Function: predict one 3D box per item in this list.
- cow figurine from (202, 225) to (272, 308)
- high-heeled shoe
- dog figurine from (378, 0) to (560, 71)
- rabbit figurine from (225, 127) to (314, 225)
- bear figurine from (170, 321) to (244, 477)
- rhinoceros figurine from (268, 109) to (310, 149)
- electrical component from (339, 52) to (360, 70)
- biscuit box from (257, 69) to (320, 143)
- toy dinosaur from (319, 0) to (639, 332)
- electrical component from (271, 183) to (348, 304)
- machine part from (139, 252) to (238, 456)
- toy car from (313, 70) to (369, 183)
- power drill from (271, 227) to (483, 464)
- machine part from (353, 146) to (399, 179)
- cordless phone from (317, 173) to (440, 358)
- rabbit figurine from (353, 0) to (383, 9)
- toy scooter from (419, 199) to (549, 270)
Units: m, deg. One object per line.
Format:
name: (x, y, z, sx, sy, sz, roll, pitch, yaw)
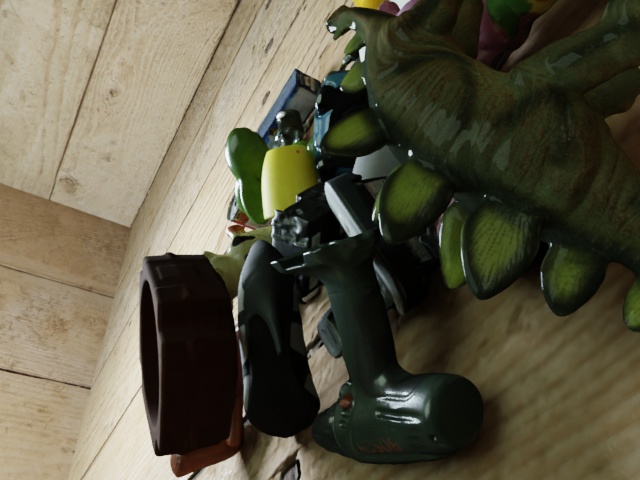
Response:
cow figurine: (-0.098, 0.035, 0.775, 0.127, 0.195, 0.085, -113, 11, -50)
high-heeled shoe: (-0.055, 0.122, 0.624, 0.248, 0.086, 0.145, 94, 163, -46)
dog figurine: (0.162, -0.192, 0.492, 0.219, 0.108, 0.191, -4, 91, 49)
rabbit figurine: (-0.078, -0.107, 0.849, 0.159, 0.170, 0.121, -65, 24, 6)
bear figurine: (-0.149, 0.217, 0.771, 0.120, 0.132, 0.195, 33, 115, 53)
rhinoceros figurine: (-0.072, -0.156, 0.997, 0.112, 0.073, 0.190, -35, 41, 54)
electrical component: (0.058, -0.257, 0.840, 0.078, 0.045, 0.102, -16, 56, 63)
biscuit box: (-0.073, -0.241, 1.086, 0.202, 0.059, 0.063, -48, 33, 38)
toy dinosaur: (0.127, -0.061, 0.356, 0.198, 0.105, 0.472, -50, 51, 7)
electrical component: (-0.001, -0.002, 0.654, 0.058, 0.134, 0.114, 21, 121, 26)
machine part: (-0.162, 0.129, 0.638, 0.201, 0.087, 0.201, -142, 55, -59)
toy car: (0.045, -0.137, 0.722, 0.103, 0.109, 0.161, 120, 154, -89)
power drill: (0.026, 0.101, 0.482, 0.232, 0.086, 0.207, -22, 81, 58)
machine part: (0.091, -0.128, 0.627, 0.079, 0.079, 0.243, -8, 62, 63)
cordless phone: (0.034, 0.032, 0.571, 0.147, 0.089, 0.184, 58, 136, 22)
rabbit figurine: (0.092, -0.376, 0.792, 0.162, 0.122, 0.173, -124, 40, -65)
toy scooter: (0.126, -0.050, 0.463, 0.135, 0.075, 0.184, -7, 61, 38)
